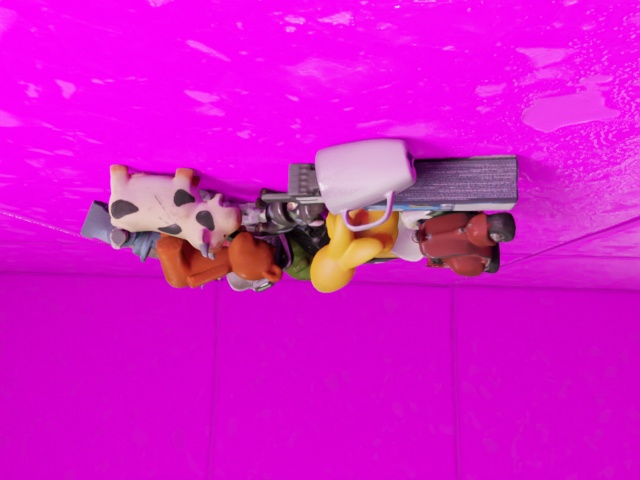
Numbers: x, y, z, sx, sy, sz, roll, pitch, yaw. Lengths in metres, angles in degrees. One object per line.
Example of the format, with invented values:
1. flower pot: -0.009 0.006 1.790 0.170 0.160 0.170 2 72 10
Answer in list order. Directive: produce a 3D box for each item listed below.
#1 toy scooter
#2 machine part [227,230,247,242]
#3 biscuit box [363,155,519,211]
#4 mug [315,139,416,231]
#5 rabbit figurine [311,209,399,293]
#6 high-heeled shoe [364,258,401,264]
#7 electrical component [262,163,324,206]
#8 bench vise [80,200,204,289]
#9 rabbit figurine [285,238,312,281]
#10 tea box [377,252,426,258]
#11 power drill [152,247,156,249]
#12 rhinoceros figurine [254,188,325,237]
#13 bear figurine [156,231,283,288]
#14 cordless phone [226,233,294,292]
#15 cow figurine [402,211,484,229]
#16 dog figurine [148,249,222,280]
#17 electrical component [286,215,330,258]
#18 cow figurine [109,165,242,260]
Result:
1. toy scooter: 0.201 0.007 0.788 0.135 0.075 0.183 -4 160 6
2. machine part: -0.211 -0.029 1.092 0.084 0.039 0.138 -12 144 44
3. biscuit box: 0.153 -0.072 0.711 0.203 0.062 0.059 1 172 13
4. mug: 0.058 -0.070 0.632 0.107 0.109 0.080 -15 160 19
5. rabbit figurine: 0.052 0.009 0.836 0.122 0.173 0.162 38 168 -3
6. high-heeled shoe: 0.102 0.029 1.285 0.145 0.086 0.248 15 -162 38
7. electrical component: -0.021 -0.077 0.765 0.119 0.047 0.074 0 171 16
8. bench vise: -0.300 -0.008 0.992 0.240 0.129 0.224 22 174 -15
9. rabbit figurine: -0.063 0.017 1.317 0.159 0.121 0.170 7 155 16
10. tea box: 0.190 0.001 1.185 0.170 0.068 0.098 0 172 22
11. power drill: -0.329 -0.017 1.187 0.232 0.086 0.207 4 179 1
12. rhinoceros figurine: -0.051 -0.044 0.911 0.112 0.073 0.190 6 171 -19
13. bear figurine: -0.166 0.019 0.907 0.196 0.120 0.131 -7 128 -6
14. cordless phone: -0.124 0.061 1.031 0.147 0.088 0.184 -26 -157 15
15. cow figurine: 0.209 -0.052 0.839 0.167 0.068 0.098 7 164 -39
16. dog figurine: -0.324 0.029 1.317 0.190 0.121 0.172 10 167 -38
17. electrical component: -0.002 -0.003 1.039 0.115 0.058 0.134 19 159 52
18. cow figurine: -0.214 -0.040 0.799 0.195 0.127 0.085 5 174 -3
